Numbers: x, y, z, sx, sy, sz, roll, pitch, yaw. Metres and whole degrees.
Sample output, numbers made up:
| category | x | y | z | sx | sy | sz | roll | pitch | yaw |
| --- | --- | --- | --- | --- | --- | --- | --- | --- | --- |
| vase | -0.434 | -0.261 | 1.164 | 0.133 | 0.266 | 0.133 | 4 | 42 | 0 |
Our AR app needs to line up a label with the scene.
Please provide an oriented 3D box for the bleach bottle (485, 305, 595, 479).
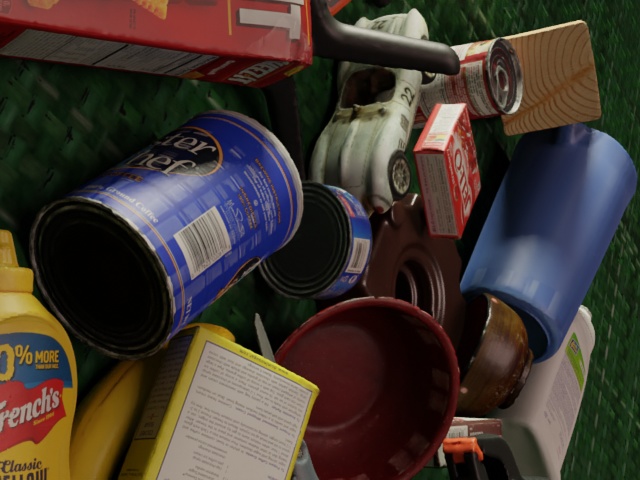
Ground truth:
| category | x | y | z | sx | sy | sz | roll | pitch | yaw |
| --- | --- | --- | --- | --- | --- | --- | --- | --- | --- |
| bleach bottle | 0.247 | 0.153 | 1.135 | 0.250 | 0.068 | 0.102 | -47 | 124 | -50 |

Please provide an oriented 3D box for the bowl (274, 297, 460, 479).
| category | x | y | z | sx | sy | sz | roll | pitch | yaw |
| --- | --- | --- | --- | --- | --- | --- | --- | --- | --- |
| bowl | 0.020 | 0.111 | 0.784 | 0.161 | 0.055 | 0.162 | -7 | 108 | -21 |

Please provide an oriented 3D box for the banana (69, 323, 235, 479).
| category | x | y | z | sx | sy | sz | roll | pitch | yaw |
| --- | --- | --- | --- | --- | --- | --- | --- | --- | --- |
| banana | -0.113 | 0.106 | 0.653 | 0.197 | 0.037 | 0.069 | -57 | 144 | -41 |

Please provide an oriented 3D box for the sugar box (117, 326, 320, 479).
| category | x | y | z | sx | sy | sz | roll | pitch | yaw |
| --- | --- | --- | --- | --- | --- | --- | --- | --- | --- |
| sugar box | -0.070 | 0.149 | 0.616 | 0.093 | 0.048 | 0.176 | 30 | 67 | -24 |

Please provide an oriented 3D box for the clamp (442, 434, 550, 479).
| category | x | y | z | sx | sy | sz | roll | pitch | yaw |
| --- | --- | --- | --- | --- | --- | --- | --- | --- | --- |
| clamp | 0.143 | 0.217 | 0.839 | 0.171 | 0.039 | 0.120 | 43 | 41 | -39 |

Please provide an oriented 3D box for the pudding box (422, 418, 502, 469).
| category | x | y | z | sx | sy | sz | roll | pitch | yaw |
| --- | --- | --- | --- | --- | --- | --- | --- | --- | --- |
| pudding box | 0.087 | 0.166 | 0.880 | 0.113 | 0.090 | 0.039 | 13 | 74 | -53 |

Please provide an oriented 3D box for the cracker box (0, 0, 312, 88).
| category | x | y | z | sx | sy | sz | roll | pitch | yaw |
| --- | --- | --- | --- | --- | --- | --- | --- | --- | --- |
| cracker box | -0.108 | -0.184 | 0.618 | 0.213 | 0.072 | 0.164 | 1 | 84 | -36 |

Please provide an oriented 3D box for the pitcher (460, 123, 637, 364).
| category | x | y | z | sx | sy | sz | roll | pitch | yaw |
| --- | --- | --- | --- | --- | --- | --- | --- | --- | --- |
| pitcher | 0.224 | 0.011 | 1.073 | 0.149 | 0.145 | 0.242 | 40 | 53 | -11 |

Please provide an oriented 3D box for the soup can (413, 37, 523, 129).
| category | x | y | z | sx | sy | sz | roll | pitch | yaw |
| --- | --- | --- | --- | --- | --- | --- | --- | --- | --- |
| soup can | 0.122 | -0.139 | 0.958 | 0.068 | 0.102 | 0.068 | 11 | 77 | -54 |

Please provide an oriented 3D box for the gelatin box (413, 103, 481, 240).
| category | x | y | z | sx | sy | sz | roll | pitch | yaw |
| --- | --- | --- | --- | --- | --- | --- | --- | --- | --- |
| gelatin box | 0.106 | -0.056 | 0.875 | 0.073 | 0.030 | 0.089 | -61 | 144 | -46 |

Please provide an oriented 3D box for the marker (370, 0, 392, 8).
| category | x | y | z | sx | sy | sz | roll | pitch | yaw |
| --- | --- | --- | --- | --- | --- | --- | --- | --- | --- |
| marker | 0.026 | -0.226 | 0.906 | 0.120 | 0.020 | 0.020 | 20 | 70 | -52 |

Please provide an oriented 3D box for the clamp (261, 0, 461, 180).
| category | x | y | z | sx | sy | sz | roll | pitch | yaw |
| --- | --- | --- | --- | --- | --- | --- | --- | --- | --- |
| clamp | -0.011 | -0.140 | 0.756 | 0.209 | 0.165 | 0.036 | 48 | 15 | -29 |

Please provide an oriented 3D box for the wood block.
| category | x | y | z | sx | sy | sz | roll | pitch | yaw |
| --- | --- | --- | --- | --- | --- | --- | --- | --- | --- |
| wood block | 0.226 | -0.165 | 1.063 | 0.206 | 0.091 | 0.090 | -45 | 124 | -73 |

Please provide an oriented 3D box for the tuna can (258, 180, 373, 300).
| category | x | y | z | sx | sy | sz | roll | pitch | yaw |
| --- | --- | --- | --- | --- | --- | --- | --- | --- | --- |
| tuna can | -0.005 | 0.001 | 0.774 | 0.033 | 0.086 | 0.086 | 7 | 79 | -55 |

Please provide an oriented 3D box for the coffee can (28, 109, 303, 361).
| category | x | y | z | sx | sy | sz | roll | pitch | yaw |
| --- | --- | --- | --- | --- | --- | --- | --- | --- | --- |
| coffee can | -0.089 | -0.007 | 0.642 | 0.140 | 0.103 | 0.103 | -41 | 119 | -49 |

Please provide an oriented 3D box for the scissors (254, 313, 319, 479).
| category | x | y | z | sx | sy | sz | roll | pitch | yaw |
| --- | --- | --- | --- | --- | --- | --- | --- | --- | --- |
| scissors | -0.025 | 0.157 | 0.698 | 0.096 | 0.016 | 0.202 | -40 | 110 | -47 |

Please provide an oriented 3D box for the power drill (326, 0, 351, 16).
| category | x | y | z | sx | sy | sz | roll | pitch | yaw |
| --- | --- | --- | --- | --- | --- | --- | --- | --- | --- |
| power drill | -0.022 | -0.260 | 0.769 | 0.184 | 0.057 | 0.187 | -43 | 123 | -18 |

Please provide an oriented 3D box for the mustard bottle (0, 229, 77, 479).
| category | x | y | z | sx | sy | sz | roll | pitch | yaw |
| --- | --- | --- | --- | --- | --- | --- | --- | --- | --- |
| mustard bottle | -0.170 | 0.090 | 0.553 | 0.096 | 0.058 | 0.191 | 6 | 80 | -51 |
